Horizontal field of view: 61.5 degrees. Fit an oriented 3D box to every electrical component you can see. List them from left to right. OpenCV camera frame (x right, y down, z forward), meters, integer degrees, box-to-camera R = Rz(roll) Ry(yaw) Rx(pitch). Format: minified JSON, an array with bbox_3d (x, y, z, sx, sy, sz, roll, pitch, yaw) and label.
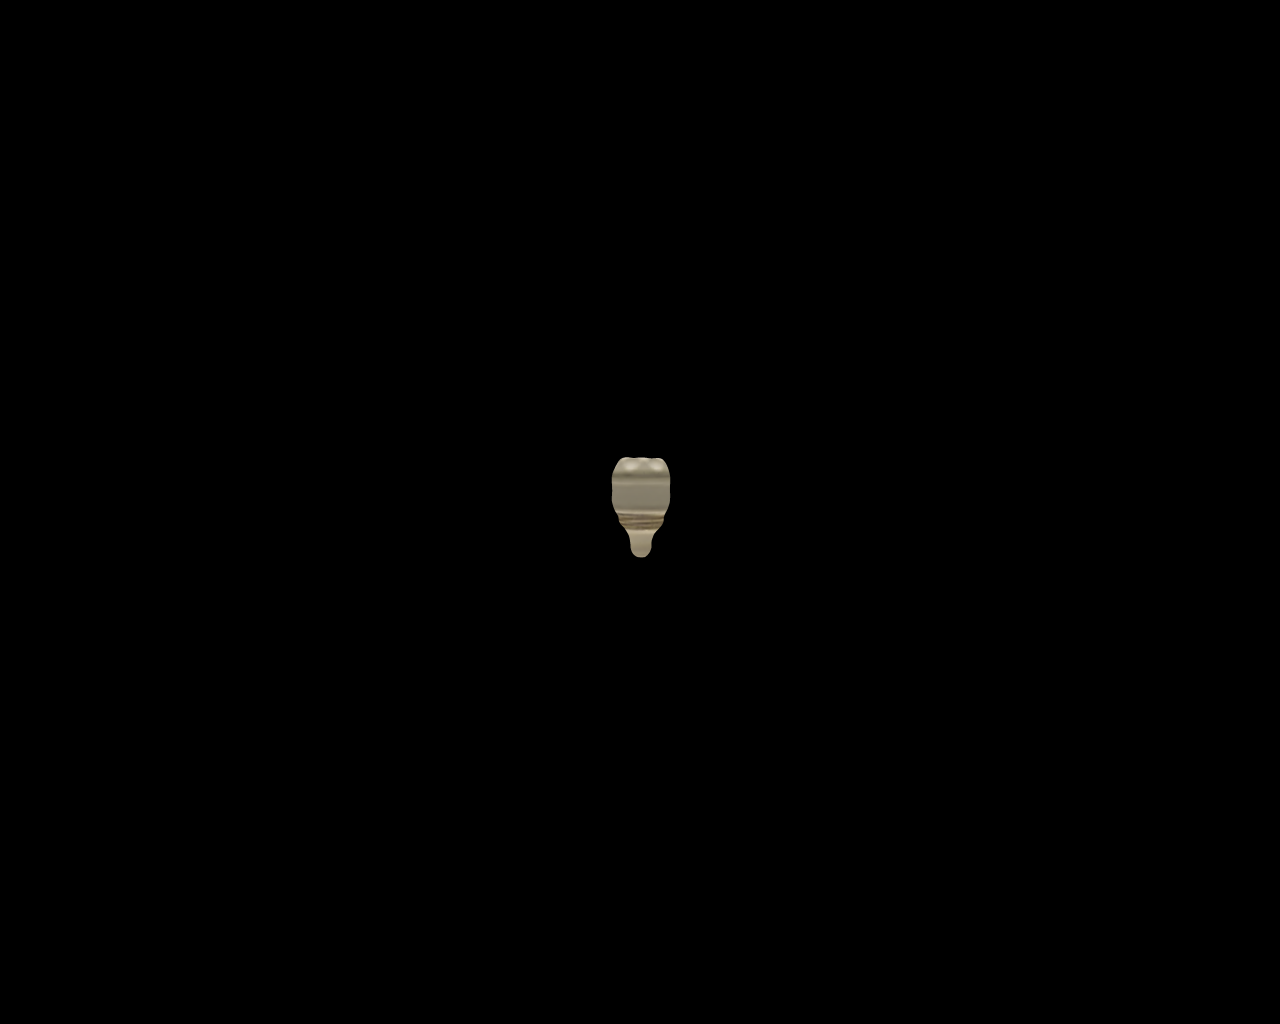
[{"bbox_3d":[0.001,-0.003,0.650,0.035,0.061,0.035,0,2,0],"label":"electrical component"}]
